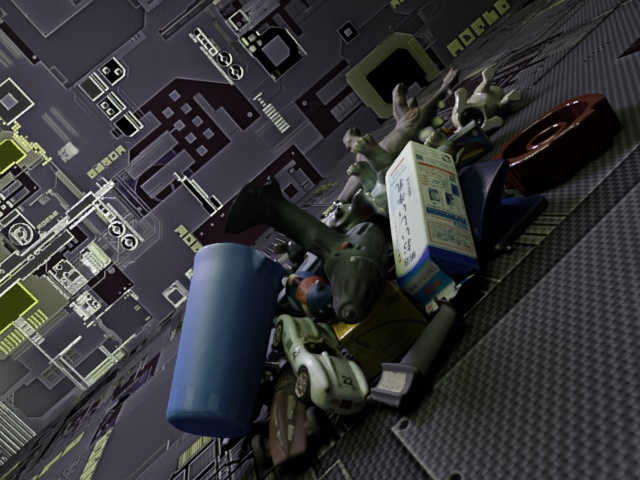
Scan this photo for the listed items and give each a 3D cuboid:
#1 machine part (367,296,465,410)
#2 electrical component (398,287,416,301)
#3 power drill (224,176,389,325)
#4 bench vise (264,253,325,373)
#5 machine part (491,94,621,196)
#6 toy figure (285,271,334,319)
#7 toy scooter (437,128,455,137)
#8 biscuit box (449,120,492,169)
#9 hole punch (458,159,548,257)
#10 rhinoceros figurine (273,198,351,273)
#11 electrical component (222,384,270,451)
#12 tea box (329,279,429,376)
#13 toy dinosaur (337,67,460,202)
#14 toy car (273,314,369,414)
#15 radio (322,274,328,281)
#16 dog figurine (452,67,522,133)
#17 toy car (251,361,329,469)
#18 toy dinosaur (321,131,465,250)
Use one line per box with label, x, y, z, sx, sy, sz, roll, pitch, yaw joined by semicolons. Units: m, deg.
machine part;0.107;0.121;0.574;0.139;0.039;0.084;-50;4;-24
electrical component;0.147;0.056;0.740;0.063;0.021;0.094;-44;10;-19
power drill;-0.009;0.003;0.658;0.086;0.207;0.232;-70;-12;21
bench vise;-0.052;0.097;0.883;0.240;0.129;0.224;-53;23;22
machine part;0.334;-0.138;0.770;0.179;0.056;0.179;-39;10;8
toy figure;-0.008;0.076;0.730;0.154;0.064;0.057;-165;86;-73
toy scooter;0.222;-0.198;1.219;0.184;0.135;0.075;-41;49;17
biscuit box;0.257;-0.161;1.123;0.203;0.062;0.059;-37;12;26
hole punch;0.217;-0.041;0.719;0.116;0.092;0.142;-47;15;-11
rhinoceros figurine;-0.002;-0.003;0.977;0.112;0.073;0.190;-20;-15;-45
electrical component;-0.098;0.249;0.767;0.078;0.045;0.102;-52;7;13
tea box;0.069;0.098;0.716;0.098;0.068;0.170;-42;11;3
toy dinosaur;0.129;-0.154;1.111;0.471;0.105;0.199;-48;47;20
toy car;-0.004;0.144;0.661;0.056;0.073;0.202;-69;23;12
radio;0.000;0.075;1.059;0.229;0.073;0.131;-30;16;52
dog figurine;0.365;-0.293;1.245;0.172;0.121;0.190;-37;-3;7
toy car;-0.037;0.206;0.673;0.089;0.053;0.202;-26;11;6
toy dinosaur;0.163;-0.076;0.886;0.405;0.192;0.131;-15;-21;-32
